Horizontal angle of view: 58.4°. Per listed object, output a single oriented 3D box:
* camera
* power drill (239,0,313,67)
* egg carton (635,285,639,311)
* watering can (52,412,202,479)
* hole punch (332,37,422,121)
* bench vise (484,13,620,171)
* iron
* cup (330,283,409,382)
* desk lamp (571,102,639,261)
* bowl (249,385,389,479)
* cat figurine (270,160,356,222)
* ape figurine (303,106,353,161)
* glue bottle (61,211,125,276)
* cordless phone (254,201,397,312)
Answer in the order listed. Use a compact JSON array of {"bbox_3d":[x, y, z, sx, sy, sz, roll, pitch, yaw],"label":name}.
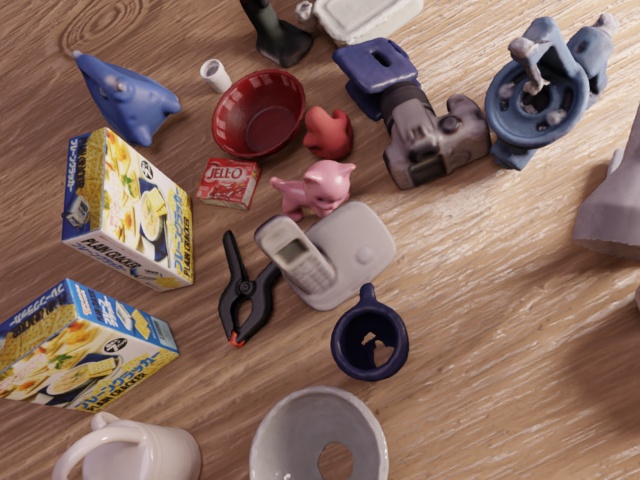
[{"bbox_3d":[0.143,-0.163,0.784,0.143,0.101,0.136,-23,62,10],"label":"camera"},{"bbox_3d":[-0.091,-0.375,0.903,0.229,0.209,0.076,37,84,30],"label":"power drill"},{"bbox_3d":[0.414,0.082,0.594,0.107,0.070,0.150,-39,60,1],"label":"egg carton"},{"bbox_3d":[-0.227,0.271,0.684,0.172,0.194,0.101,16,74,26],"label":"watering can"},{"bbox_3d":[0.084,-0.254,0.851,0.101,0.091,0.108,-37,60,3],"label":"hole punch"},{"bbox_3d":[0.271,-0.210,0.687,0.121,0.220,0.207,21,77,27],"label":"bench vise"},{"bbox_3d":[-0.366,-0.272,1.001,0.257,0.142,0.119,36,84,29],"label":"iron"},{"bbox_3d":[0.068,0.118,0.695,0.091,0.095,0.118,-10,65,17],"label":"cup"},{"bbox_3d":[0.340,-0.050,0.596,0.117,0.214,0.203,13,73,25],"label":"desk lamp"},{"bbox_3d":[0.006,0.261,0.669,0.167,0.075,0.167,-8,65,18],"label":"bowl"},{"bbox_3d":[-0.008,-0.073,0.793,0.127,0.118,0.067,4,70,22],"label":"cat figurine"},{"bbox_3d":[0.007,-0.163,0.841,0.077,0.092,0.076,-26,61,9],"label":"ape figurine"},{"bbox_3d":[-0.317,-0.004,0.849,0.037,0.173,0.078,-10,65,17],"label":"glue bottle"},{"bbox_3d":[0.007,0.003,0.716,0.147,0.185,0.094,-40,60,1],"label":"cordless phone"}]
